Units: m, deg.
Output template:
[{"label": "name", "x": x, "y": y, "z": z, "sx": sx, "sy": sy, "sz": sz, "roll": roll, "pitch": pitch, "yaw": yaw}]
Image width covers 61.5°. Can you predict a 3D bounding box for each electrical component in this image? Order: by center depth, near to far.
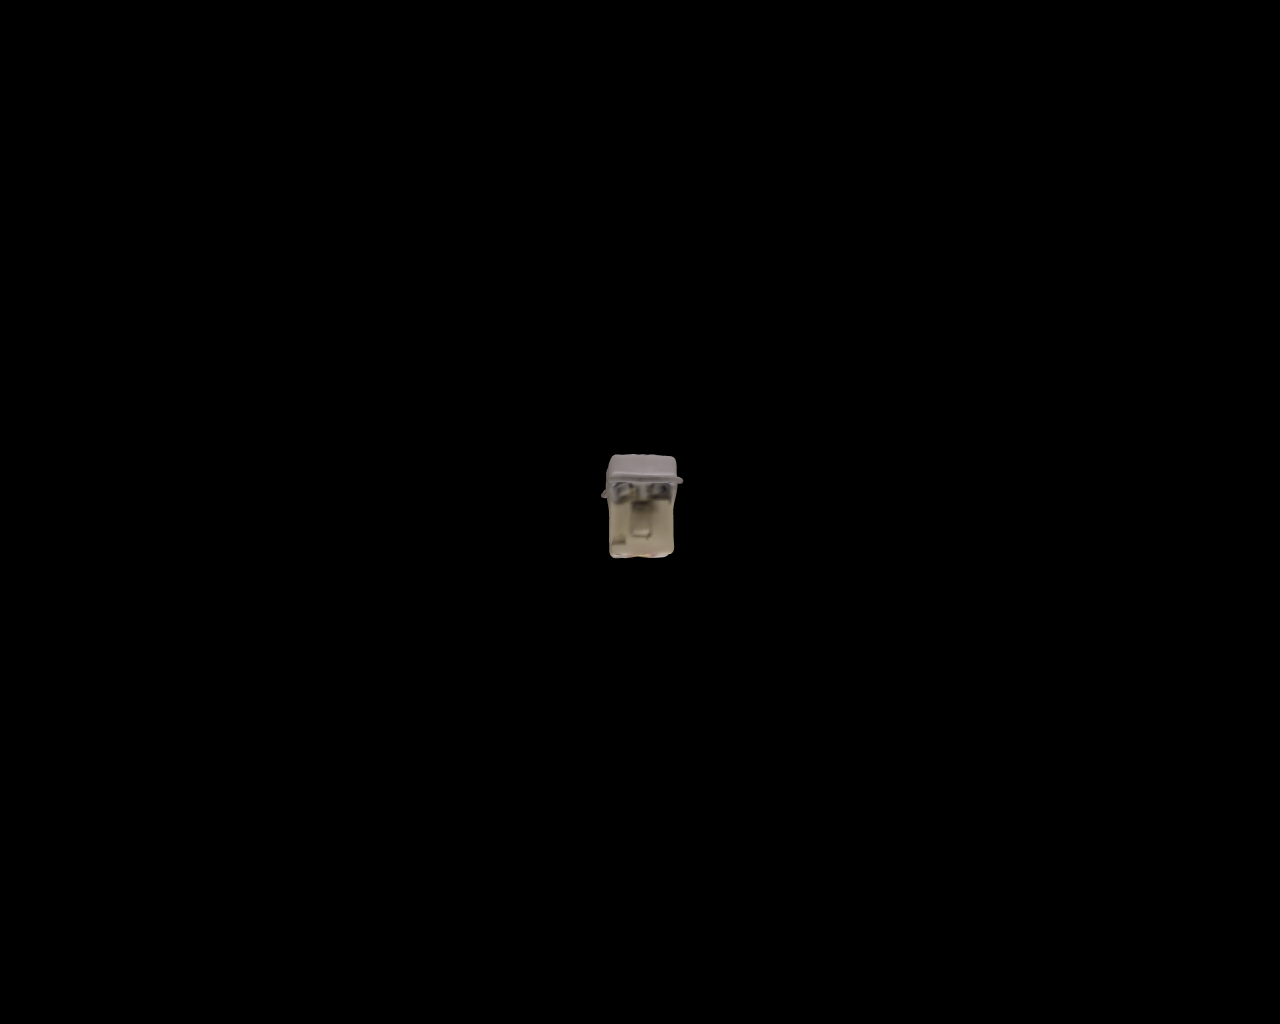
[{"label": "electrical component", "x": 0.001, "y": -0.003, "z": 0.650, "sx": 0.042, "sy": 0.063, "sz": 0.081, "roll": 0, "pitch": -7, "yaw": -4}]
